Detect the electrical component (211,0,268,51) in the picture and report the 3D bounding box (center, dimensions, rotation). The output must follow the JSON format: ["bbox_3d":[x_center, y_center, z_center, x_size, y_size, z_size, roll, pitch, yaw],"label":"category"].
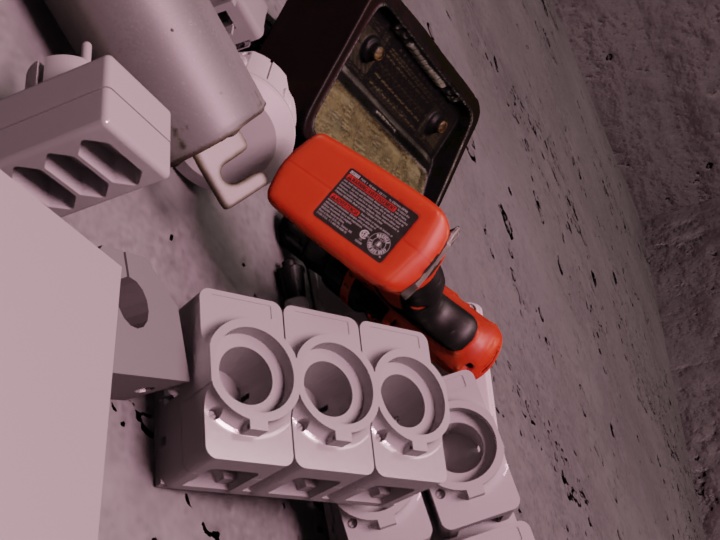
[{"bbox_3d":[-0.095,-0.189,0.742,0.081,0.042,0.063,-87,156,-43],"label":"electrical component"}]

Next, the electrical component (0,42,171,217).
[{"bbox_3d":[-0.132,-0.070,0.483,0.047,0.083,0.075,45,34,-53],"label":"electrical component"}]

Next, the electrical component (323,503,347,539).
[{"bbox_3d":[0.022,0.192,0.728,0.100,0.048,0.099,23,52,-65],"label":"electrical component"}]

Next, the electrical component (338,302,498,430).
[{"bbox_3d":[0.037,0.083,0.757,0.056,0.109,0.108,83,3,-57],"label":"electrical component"}]

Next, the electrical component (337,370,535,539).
[{"bbox_3d":[0.049,0.166,0.650,0.060,0.105,0.186,86,-14,-69],"label":"electrical component"}]

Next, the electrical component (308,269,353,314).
[{"bbox_3d":[0.000,0.000,0.828,0.100,0.048,0.099,25,51,-64],"label":"electrical component"}]

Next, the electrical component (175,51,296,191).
[{"bbox_3d":[-0.078,-0.091,0.653,0.051,0.080,0.080,-85,151,-57],"label":"electrical component"}]

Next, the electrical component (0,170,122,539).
[{"bbox_3d":[-0.143,0.048,0.388,0.089,0.062,0.150,48,31,-50],"label":"electrical component"}]

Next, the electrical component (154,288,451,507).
[{"bbox_3d":[-0.029,0.071,0.578,0.150,0.062,0.089,14,57,-34],"label":"electrical component"}]
